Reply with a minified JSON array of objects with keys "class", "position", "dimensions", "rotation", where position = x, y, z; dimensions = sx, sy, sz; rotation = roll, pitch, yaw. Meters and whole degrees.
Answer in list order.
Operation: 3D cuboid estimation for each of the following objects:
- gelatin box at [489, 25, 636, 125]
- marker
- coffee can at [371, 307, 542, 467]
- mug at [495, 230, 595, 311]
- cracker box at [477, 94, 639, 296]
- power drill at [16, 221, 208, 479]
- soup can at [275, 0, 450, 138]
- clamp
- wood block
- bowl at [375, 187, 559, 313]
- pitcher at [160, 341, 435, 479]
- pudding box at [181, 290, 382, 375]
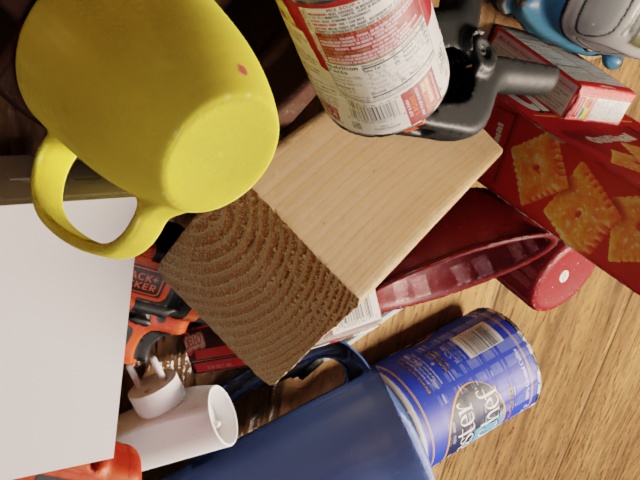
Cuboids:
[{"class":"gelatin box","position":[0.169,-0.117,0.763],"dimensions":[0.073,0.089,0.030],"rotation":[-1,126,-45]},{"class":"marker","position":[0.024,0.075,0.867],"dimensions":[0.121,0.020,0.020],"rotation":[-34,143,-17]},{"class":"coffee can","position":[0.109,0.133,0.939],"dimensions":[0.140,0.103,0.103],"rotation":[-24,140,-28]},{"class":"mug","position":[0.188,-0.003,0.902],"dimensions":[0.093,0.082,0.117],"rotation":[13,115,-50]},{"class":"cracker box","position":[0.215,-0.042,0.776],"dimensions":[0.163,0.214,0.072],"rotation":[-3,125,-45]},{"class":"power drill","position":[-0.112,0.075,0.639],"dimensions":[0.184,0.057,0.188],"rotation":[18,108,-22]},{"class":"soup can","position":[0.019,-0.103,0.494],"dimensions":[0.068,0.069,0.102],"rotation":[-40,145,-8]},{"class":"clamp","position":[0.083,-0.120,0.640],"dimensions":[0.039,0.120,0.171],"rotation":[-24,-172,42]},{"class":"wood block","position":[0.013,-0.020,0.617],"dimensions":[0.090,0.091,0.205],"rotation":[-47,177,39]},{"class":"bowl","position":[0.093,0.003,0.800],"dimensions":[0.162,0.055,0.162],"rotation":[-18,167,-4]},{"class":"pitcher","position":[-0.038,0.192,0.806],"dimensions":[0.243,0.149,0.145],"rotation":[-24,134,-1]},{"class":"pudding box","position":[-0.027,0.060,0.742],"dimensions":[0.113,0.090,0.039],"rotation":[-13,89,-36]}]
